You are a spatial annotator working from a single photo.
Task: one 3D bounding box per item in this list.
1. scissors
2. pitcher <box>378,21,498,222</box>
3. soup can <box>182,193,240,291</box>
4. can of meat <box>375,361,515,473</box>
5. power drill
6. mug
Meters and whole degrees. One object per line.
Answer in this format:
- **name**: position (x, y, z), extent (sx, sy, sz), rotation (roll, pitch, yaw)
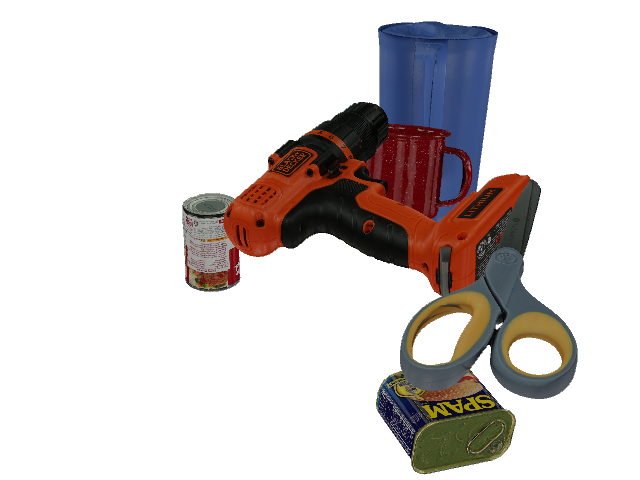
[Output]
- **scissors**: position (0.116, 0.024, 0.582), extent (0.096, 0.016, 0.201), rotation (20, 40, 29)
- **pitcher**: position (0.125, -0.124, 1.218), extent (0.149, 0.243, 0.145), rotation (-11, 22, -31)
- **soup can**: position (-0.133, 0.002, 1.295), extent (0.068, 0.102, 0.068), rotation (0, 26, 0)
- **can of meat**: position (0.111, 0.158, 0.973), extent (0.102, 0.057, 0.084), rotation (-6, 31, -22)
- **power drill**: position (0.051, -0.032, 0.762), extent (0.188, 0.057, 0.184), rotation (17, 44, 31)
- **mug**: position (0.084, -0.063, 0.996), extent (0.117, 0.081, 0.093), rotation (7, 12, 18)
